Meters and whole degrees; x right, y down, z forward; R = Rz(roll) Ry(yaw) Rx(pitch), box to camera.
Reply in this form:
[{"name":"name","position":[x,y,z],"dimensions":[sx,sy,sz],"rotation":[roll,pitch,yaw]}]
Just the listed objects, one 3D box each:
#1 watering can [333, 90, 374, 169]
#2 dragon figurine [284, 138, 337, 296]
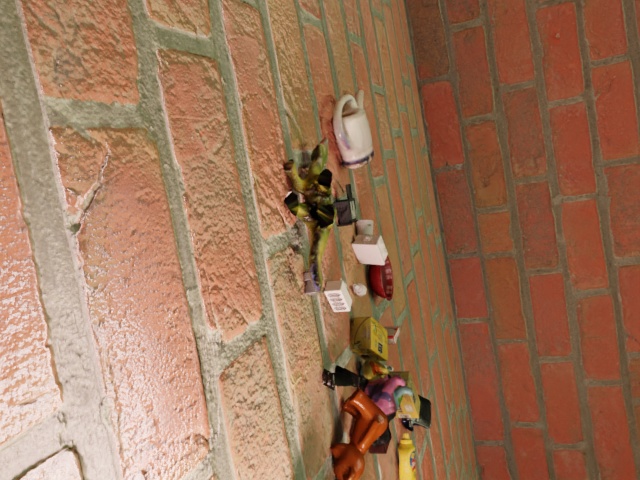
[{"name":"watering can","position":[0.113,-0.355,1.627],"dimensions":[0.354,0.104,0.221],"rotation":[-54,133,-59]},{"name":"dragon figurine","position":[0.004,-0.064,1.276],"dimensions":[0.241,0.122,0.414],"rotation":[33,53,-72]}]
